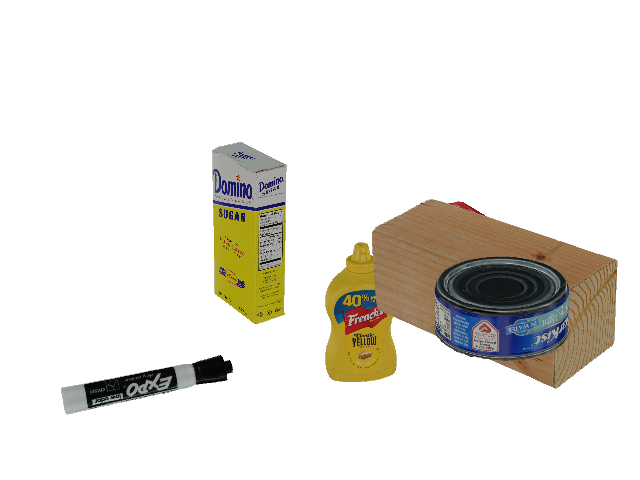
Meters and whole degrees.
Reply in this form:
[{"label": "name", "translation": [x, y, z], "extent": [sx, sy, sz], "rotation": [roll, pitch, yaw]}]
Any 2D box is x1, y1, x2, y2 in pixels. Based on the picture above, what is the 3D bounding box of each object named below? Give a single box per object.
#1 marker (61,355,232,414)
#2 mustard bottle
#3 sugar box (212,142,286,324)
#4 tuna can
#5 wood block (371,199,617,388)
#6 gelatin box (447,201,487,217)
[{"label": "marker", "translation": [-0.121, 0.101, 0.756], "extent": [0.121, 0.020, 0.020], "rotation": [-10, 3, -16]}, {"label": "mustard bottle", "translation": [0.055, 0.094, 1.438], "extent": [0.096, 0.192, 0.058], "rotation": [-3, 21, -7]}, {"label": "sugar box", "translation": [-0.078, -0.009, 1.152], "extent": [0.048, 0.176, 0.093], "rotation": [-17, 29, -31]}, {"label": "tuna can", "translation": [0.116, 0.041, 0.683], "extent": [0.086, 0.034, 0.086], "rotation": [-3, 23, 1]}, {"label": "wood block", "translation": [0.152, 0.041, 0.965], "extent": [0.090, 0.090, 0.206], "rotation": [-27, 34, -36]}, {"label": "gelatin box", "translation": [0.172, 0.009, 1.241], "extent": [0.030, 0.089, 0.073], "rotation": [-13, 32, -29]}]
